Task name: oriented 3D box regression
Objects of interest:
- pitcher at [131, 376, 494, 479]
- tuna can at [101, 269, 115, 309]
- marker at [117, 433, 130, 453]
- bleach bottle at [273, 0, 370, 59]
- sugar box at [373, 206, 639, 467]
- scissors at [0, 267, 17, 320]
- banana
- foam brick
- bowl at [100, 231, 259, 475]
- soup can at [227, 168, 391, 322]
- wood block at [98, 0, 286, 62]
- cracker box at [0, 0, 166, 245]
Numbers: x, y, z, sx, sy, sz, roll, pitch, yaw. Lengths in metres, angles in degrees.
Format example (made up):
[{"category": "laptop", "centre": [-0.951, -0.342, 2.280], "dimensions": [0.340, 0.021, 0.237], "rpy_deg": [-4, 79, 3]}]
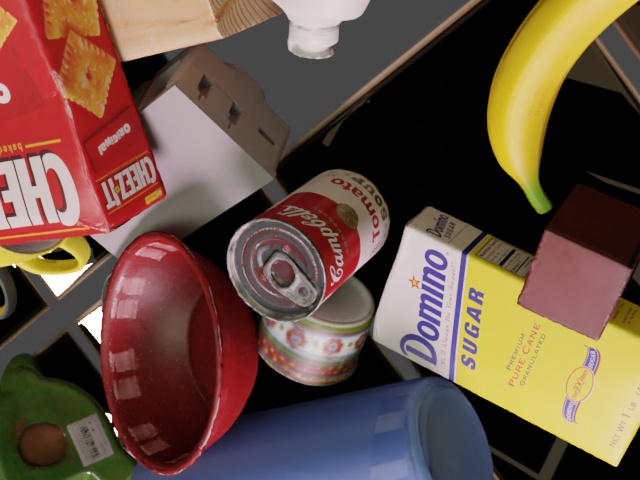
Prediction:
[{"category": "pitcher", "centre": [-0.002, 0.183, 0.750], "dimensions": [0.243, 0.149, 0.145], "rpy_deg": [-20, 58, 31]}, {"category": "tuna can", "centre": [-0.123, 0.051, 0.811], "dimensions": [0.086, 0.033, 0.086], "rpy_deg": [12, 116, 25]}, {"category": "marker", "centre": [-0.155, 0.128, 0.872], "dimensions": [0.020, 0.020, 0.121], "rpy_deg": [19, 120, 21]}, {"category": "bleach bottle", "centre": [-0.003, -0.229, 0.604], "dimensions": [0.103, 0.068, 0.251], "rpy_deg": [21, 123, 27]}, {"category": "sugar box", "centre": [0.124, 0.058, 0.668], "dimensions": [0.176, 0.048, 0.093], "rpy_deg": [25, 121, 17]}, {"category": "scissors", "centre": [-0.289, -0.014, 0.887], "dimensions": [0.096, 0.016, 0.202], "rpy_deg": [23, 121, 17]}, {"category": "banana", "centre": [0.144, -0.108, 0.592], "dimensions": [0.069, 0.037, 0.198], "rpy_deg": [25, 124, -3]}, {"category": "foam brick", "centre": [0.153, 0.011, 0.612], "dimensions": [0.051, 0.078, 0.053], "rpy_deg": [25, 122, 16]}, {"category": "bowl", "centre": [-0.089, 0.074, 0.724], "dimensions": [0.162, 0.055, 0.162], "rpy_deg": [0, 91, 52]}, {"category": "soup can", "centre": [-0.004, 0.001, 0.680], "dimensions": [0.069, 0.102, 0.068], "rpy_deg": [12, 117, 24]}, {"category": "wood block", "centre": [-0.136, -0.162, 0.689], "dimensions": [0.206, 0.090, 0.090], "rpy_deg": [-6, 109, 31]}, {"category": "cracker box", "centre": [-0.207, -0.104, 0.655], "dimensions": [0.164, 0.072, 0.213], "rpy_deg": [-5, 111, 31]}]
